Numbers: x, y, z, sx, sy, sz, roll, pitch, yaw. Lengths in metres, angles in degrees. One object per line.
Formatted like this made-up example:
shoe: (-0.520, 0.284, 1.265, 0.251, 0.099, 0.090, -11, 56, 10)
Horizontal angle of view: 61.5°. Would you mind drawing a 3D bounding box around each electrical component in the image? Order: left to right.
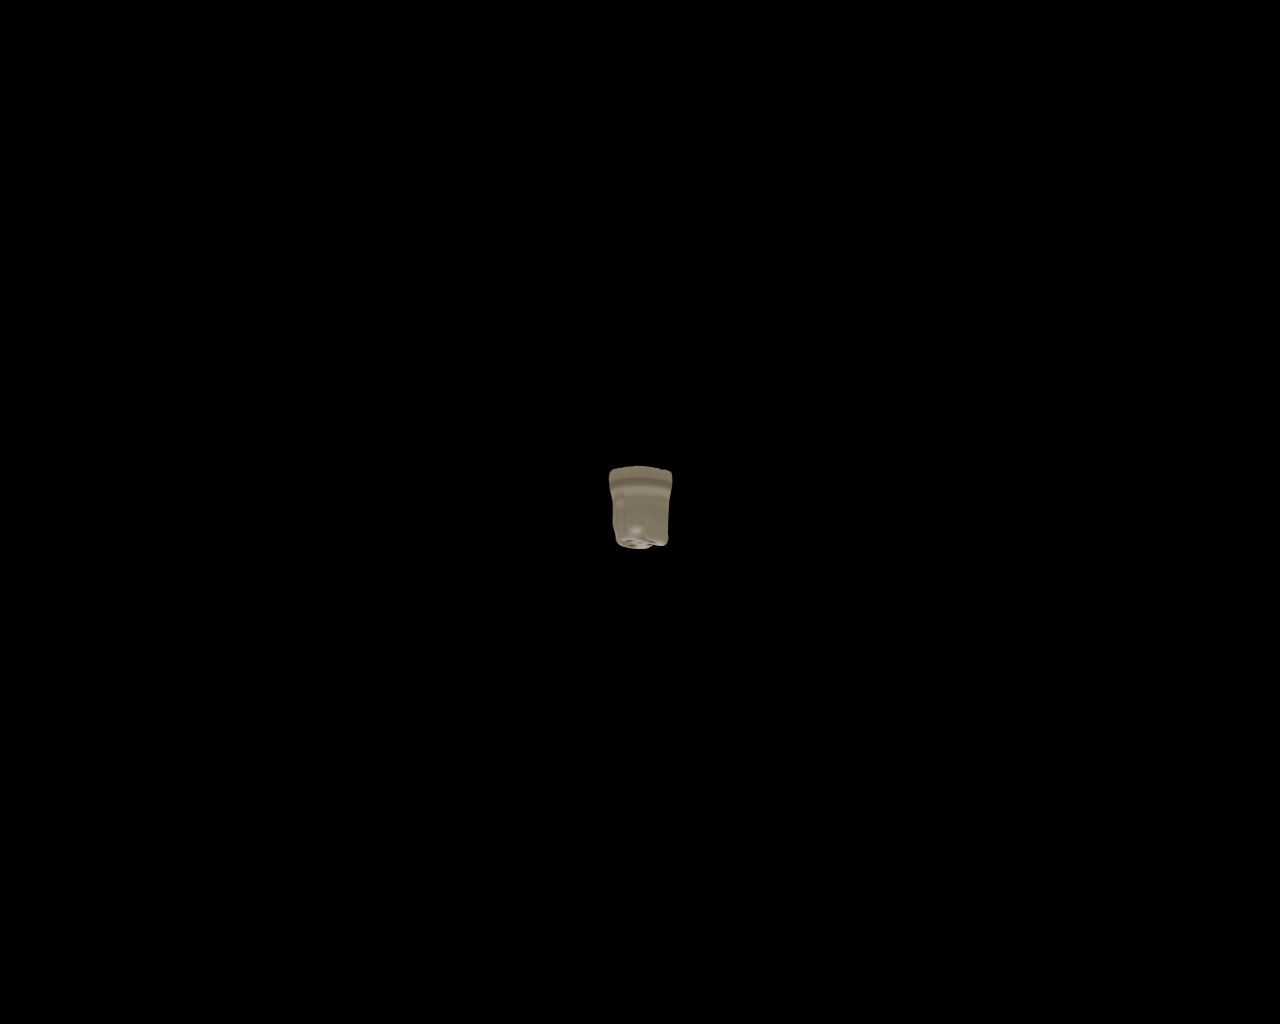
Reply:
electrical component: (0.001, -0.003, 0.650, 0.040, 0.046, 0.040, 0, -11, 0)
